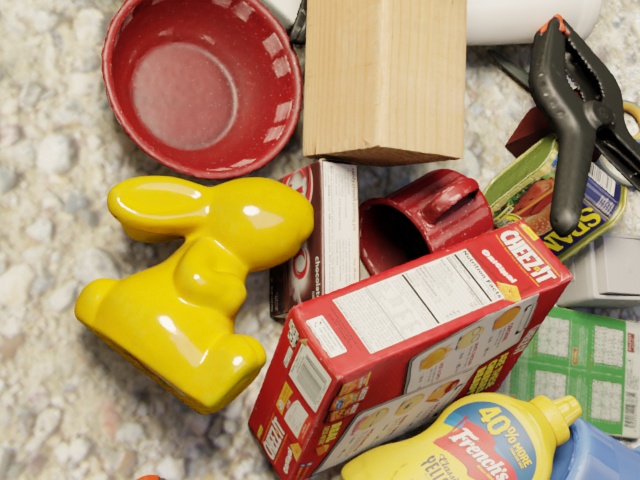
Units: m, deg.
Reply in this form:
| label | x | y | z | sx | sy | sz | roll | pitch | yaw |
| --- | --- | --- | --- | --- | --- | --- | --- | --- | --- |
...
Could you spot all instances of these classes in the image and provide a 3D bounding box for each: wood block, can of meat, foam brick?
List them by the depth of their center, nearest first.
| label | x | y | z | sx | sy | sz | roll | pitch | yaw |
| --- | --- | --- | --- | --- | --- | --- | --- | --- | --- |
| wood block | 0.049 | -0.164 | 0.805 | 0.090 | 0.091 | 0.206 | 4 | 87 | -40 |
| can of meat | 0.201 | -0.034 | 0.929 | 0.084 | 0.102 | 0.057 | 37 | 41 | -12 |
| foam brick | 0.218 | -0.095 | 0.964 | 0.053 | 0.078 | 0.051 | 43 | 63 | -13 |

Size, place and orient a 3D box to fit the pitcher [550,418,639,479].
| label | x | y | z | sx | sy | sz | roll | pitch | yaw |
| --- | --- | --- | --- | --- | --- | --- | --- | --- | --- |
| pitcher | 0.279 | 0.243 | 0.899 | 0.242 | 0.145 | 0.149 | 35 | 33 | -13 |

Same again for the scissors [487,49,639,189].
| label | x | y | z | sx | sy | sz | roll | pitch | yaw |
| --- | --- | --- | --- | --- | --- | --- | --- | --- | --- |
| scissors | 0.249 | -0.135 | 1.022 | 0.201 | 0.016 | 0.096 | 46 | 63 | -11 |

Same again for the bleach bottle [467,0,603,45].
| label | x | y | z | sx | sy | sz | roll | pitch | yaw |
| --- | --- | --- | --- | --- | --- | --- | --- | --- | --- |
| bleach bottle | 0.119 | -0.206 | 0.931 | 0.250 | 0.068 | 0.103 | -13 | 47 | -27 |

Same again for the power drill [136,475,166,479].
| label | x | y | z | sx | sy | sz | roll | pitch | yaw |
| --- | --- | --- | --- | --- | --- | --- | --- | --- | --- |
| power drill | -0.091 | 0.269 | 0.737 | 0.187 | 0.057 | 0.184 | 40 | 68 | -8 |

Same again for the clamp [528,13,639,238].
| label | x | y | z | sx | sy | sz | roll | pitch | yaw |
| --- | --- | --- | --- | --- | --- | --- | --- | --- | --- |
| clamp | 0.234 | -0.092 | 0.893 | 0.164 | 0.036 | 0.210 | 5 | 62 | -32 |

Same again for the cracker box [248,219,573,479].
| label | x | y | z | sx | sy | sz | roll | pitch | yaw |
| --- | --- | --- | --- | --- | --- | --- | --- | --- | --- |
| cracker box | 0.063 | 0.083 | 0.799 | 0.213 | 0.164 | 0.072 | -20 | 60 | -29 |

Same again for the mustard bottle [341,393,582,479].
| label | x | y | z | sx | sy | sz | roll | pitch | yaw |
| --- | --- | --- | --- | --- | --- | --- | --- | --- | --- |
| mustard bottle | 0.119 | 0.173 | 0.819 | 0.191 | 0.058 | 0.096 | -27 | 62 | -13 |

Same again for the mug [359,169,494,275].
| label | x | y | z | sx | sy | sz | roll | pitch | yaw |
| --- | --- | --- | --- | --- | --- | --- | --- | --- | --- |
| mug | 0.091 | -0.014 | 0.866 | 0.081 | 0.117 | 0.093 | -30 | 73 | -33 |

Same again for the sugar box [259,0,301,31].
| label | x | y | z | sx | sy | sz | roll | pitch | yaw |
| --- | --- | --- | --- | --- | --- | --- | --- | --- | --- |
| sugar box | -0.018 | -0.266 | 0.900 | 0.093 | 0.048 | 0.176 | 41 | 68 | -16 |

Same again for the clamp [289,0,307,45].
| label | x | y | z | sx | sy | sz | roll | pitch | yaw |
| --- | --- | --- | --- | --- | --- | --- | --- | --- | --- |
| clamp | 0.006 | -0.230 | 0.857 | 0.171 | 0.039 | 0.120 | -28 | 99 | -30 |

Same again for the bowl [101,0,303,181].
| label | x | y | z | sx | sy | sz | roll | pitch | yaw |
| --- | --- | --- | --- | --- | --- | --- | --- | --- | --- |
| bowl | -0.096 | -0.119 | 0.824 | 0.161 | 0.055 | 0.162 | 6 | 77 | -26 |

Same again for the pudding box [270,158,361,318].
| label | x | y | z | sx | sy | sz | roll | pitch | yaw |
| --- | --- | --- | --- | --- | --- | --- | --- | --- | --- |
| pudding box | -0.005 | 0.001 | 0.826 | 0.039 | 0.090 | 0.113 | 2 | 79 | -27 |
